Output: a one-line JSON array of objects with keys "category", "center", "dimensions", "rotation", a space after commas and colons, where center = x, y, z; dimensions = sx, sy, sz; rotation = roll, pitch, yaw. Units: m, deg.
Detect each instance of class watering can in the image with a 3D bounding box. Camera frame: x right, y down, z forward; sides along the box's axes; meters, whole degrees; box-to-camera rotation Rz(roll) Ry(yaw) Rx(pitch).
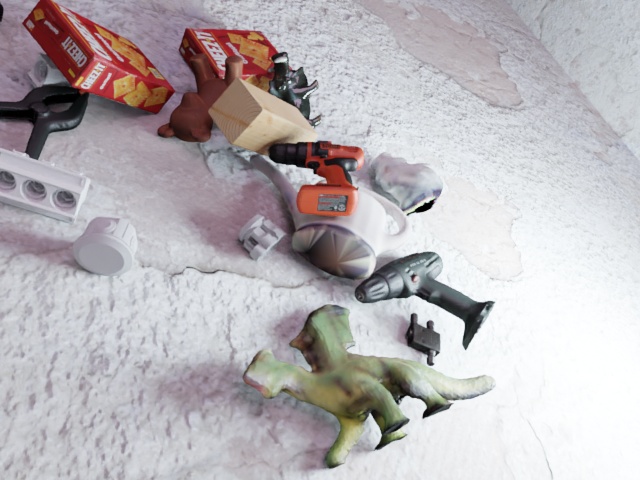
[{"category": "watering can", "center": [0.003, -0.049, 0.966], "dimensions": [0.348, 0.101, 0.230], "rotation": [19, 40, 1]}]

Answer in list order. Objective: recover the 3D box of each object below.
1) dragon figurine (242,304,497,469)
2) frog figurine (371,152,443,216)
[{"category": "dragon figurine", "center": [0.070, 0.187, 0.788], "dimensions": [0.412, 0.119, 0.247], "rotation": [-6, 48, -38]}, {"category": "frog figurine", "center": [0.194, -0.141, 1.153], "dimensions": [0.138, 0.120, 0.161], "rotation": [-20, 75, -22]}]
